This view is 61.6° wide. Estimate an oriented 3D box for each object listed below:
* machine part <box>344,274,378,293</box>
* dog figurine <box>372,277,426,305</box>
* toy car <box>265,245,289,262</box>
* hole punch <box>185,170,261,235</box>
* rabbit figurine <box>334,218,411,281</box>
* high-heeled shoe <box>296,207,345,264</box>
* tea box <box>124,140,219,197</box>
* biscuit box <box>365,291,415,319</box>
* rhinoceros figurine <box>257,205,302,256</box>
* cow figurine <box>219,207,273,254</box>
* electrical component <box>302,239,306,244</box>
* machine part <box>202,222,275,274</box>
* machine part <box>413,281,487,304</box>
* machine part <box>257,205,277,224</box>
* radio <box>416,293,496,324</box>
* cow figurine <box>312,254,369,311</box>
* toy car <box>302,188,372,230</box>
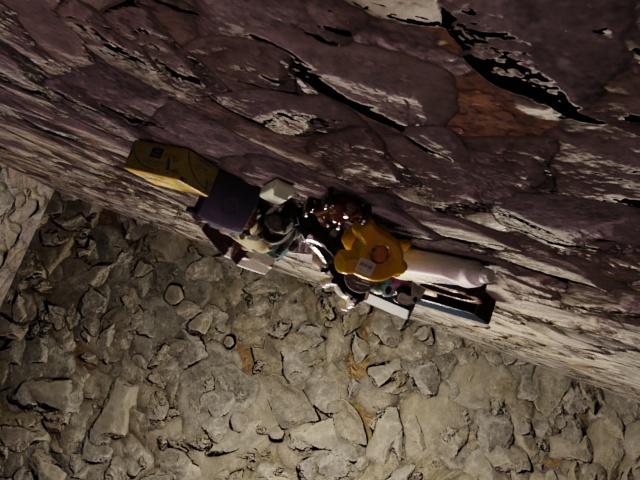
[{"bbox_3d":[0.094,0.058,1.229,0.079,0.079,0.243,21,-164,-1],"label":"machine part"},{"bbox_3d":[0.149,0.086,1.403,0.191,0.108,0.219,24,175,-36],"label":"dog figurine"},{"bbox_3d":[-0.118,-0.014,1.440,0.103,0.109,0.162,46,180,-13],"label":"toy car"},{"bbox_3d":[-0.197,-0.080,1.147,0.142,0.116,0.092,24,162,-28],"label":"hole punch"},{"bbox_3d":[0.106,0.011,1.092,0.162,0.121,0.173,14,-172,-18],"label":"rabbit figurine"},{"bbox_3d":[0.001,-0.021,1.239,0.145,0.086,0.249,52,-174,-4],"label":"high-heeled shoe"},{"bbox_3d":[-0.305,-0.147,1.100,0.170,0.068,0.098,14,170,31],"label":"tea box"},{"bbox_3d":[0.163,0.146,1.476,0.203,0.059,0.062,23,148,17],"label":"biscuit box"},{"bbox_3d":[-0.079,-0.025,1.222,0.073,0.112,0.190,48,-169,12],"label":"rhinoceros figurine"},{"bbox_3d":[-0.173,-0.026,1.287,0.127,0.085,0.194,16,162,32],"label":"cow figurine"},{"bbox_3d":[-0.003,-0.004,1.368,0.075,0.047,0.119,16,169,29],"label":"electrical component"},{"bbox_3d":[-0.226,0.000,1.561,0.201,0.087,0.201,44,-168,35],"label":"machine part"},{"bbox_3d":[0.308,0.100,1.268,0.179,0.056,0.179,19,172,3],"label":"machine part"},{"bbox_3d":[-0.174,-0.080,1.330,0.139,0.039,0.084,27,161,-28],"label":"machine part"},{"bbox_3d":[0.354,0.160,1.483,0.230,0.073,0.131,12,167,34],"label":"radio"},{"bbox_3d":[0.048,0.091,1.332,0.167,0.068,0.098,50,151,0],"label":"cow figurine"},{"bbox_3d":[0.025,-0.050,1.008,0.089,0.053,0.202,19,171,-16],"label":"toy car"}]
